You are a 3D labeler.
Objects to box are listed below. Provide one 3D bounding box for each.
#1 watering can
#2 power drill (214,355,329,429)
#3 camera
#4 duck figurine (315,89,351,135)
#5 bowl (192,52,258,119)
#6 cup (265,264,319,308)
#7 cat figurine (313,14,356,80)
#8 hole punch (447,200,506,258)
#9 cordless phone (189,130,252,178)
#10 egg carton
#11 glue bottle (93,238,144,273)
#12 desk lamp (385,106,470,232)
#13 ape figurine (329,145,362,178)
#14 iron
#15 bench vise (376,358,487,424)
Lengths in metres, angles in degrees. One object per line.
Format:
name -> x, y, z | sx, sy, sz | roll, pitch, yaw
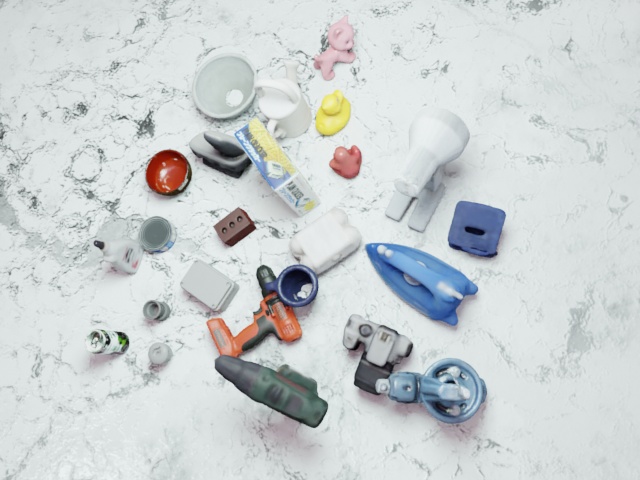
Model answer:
watering can -> -0.088, -0.320, 1.288 | 0.100, 0.194, 0.173 | -7, 76, 11
power drill -> -0.083, 0.295, 1.144 | 0.229, 0.209, 0.076 | 24, 84, 16
camera -> 0.104, 0.238, 1.173 | 0.143, 0.101, 0.137 | 21, 83, 16
duck figurine -> 0.024, -0.298, 1.316 | 0.077, 0.086, 0.104 | 33, 86, 17
bowl -> -0.219, -0.362, 1.387 | 0.167, 0.075, 0.167 | -3, 77, 11
cup -> -0.053, 0.105, 1.239 | 0.117, 0.095, 0.092 | -3, 77, 11
cat figurine -> 0.034, -0.453, 1.331 | 0.128, 0.118, 0.067 | -42, 73, 1
hole punch -> 0.325, -0.021, 1.189 | 0.108, 0.091, 0.101 | 15, 81, 15
cordless phone -> -0.239, -0.223, 1.303 | 0.147, 0.185, 0.094 | 20, 83, 16
egg carton -> 0.012, 0.005, 1.261 | 0.150, 0.069, 0.107 | -36, 73, 2
glue bottle -> -0.462, 0.026, 1.302 | 0.037, 0.173, 0.078 | 8, 80, 14
desk lamp -> 0.214, -0.142, 1.175 | 0.117, 0.214, 0.203 | 26, 84, 16
ape figurine -> 0.055, -0.182, 1.281 | 0.077, 0.092, 0.076 | -14, 75, 9
iron -> 0.190, 0.065, 1.172 | 0.257, 0.141, 0.119 | 32, 86, 17
bench vise -> 0.212, 0.293, 1.076 | 0.207, 0.220, 0.121 | -18, 75, 8
